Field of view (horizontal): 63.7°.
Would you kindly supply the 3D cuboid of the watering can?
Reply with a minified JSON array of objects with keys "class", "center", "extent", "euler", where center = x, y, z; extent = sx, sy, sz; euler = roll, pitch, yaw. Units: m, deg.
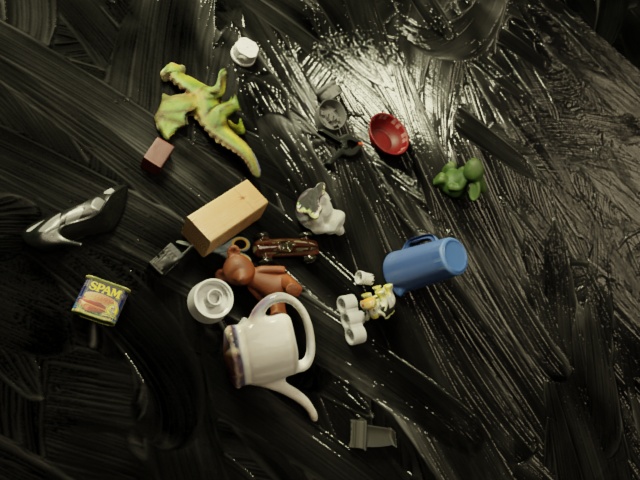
[{"class":"watering can","center":[-0.114,0.302,1.246],"extent":[0.225,0.104,0.345],"euler":[-10,98,-16]}]

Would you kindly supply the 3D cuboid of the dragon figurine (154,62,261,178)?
[{"class":"dragon figurine","center":[-0.334,-0.336,1.440],"extent":[0.244,0.120,0.415],"euler":[-17,75,-16]}]

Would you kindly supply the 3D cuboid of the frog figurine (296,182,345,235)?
[{"class":"frog figurine","center":[0.005,-0.076,1.508],"extent":[0.157,0.122,0.140],"euler":[47,29,-51]}]
